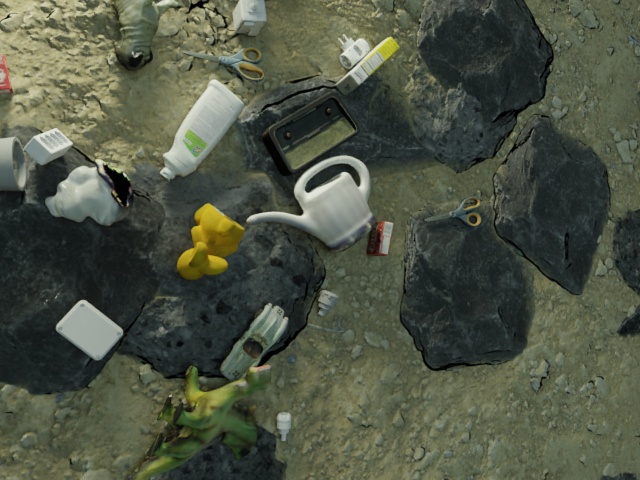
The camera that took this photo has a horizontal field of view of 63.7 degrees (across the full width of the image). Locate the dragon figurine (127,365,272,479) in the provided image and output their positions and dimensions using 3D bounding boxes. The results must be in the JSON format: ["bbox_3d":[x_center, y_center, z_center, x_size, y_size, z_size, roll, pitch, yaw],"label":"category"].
[{"bbox_3d":[-0.243,0.431,1.132,0.240,0.123,0.409,30,94,-27],"label":"dragon figurine"}]

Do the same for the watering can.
[{"bbox_3d":[0.004,-0.064,1.279,0.351,0.103,0.223,-36,100,-22],"label":"watering can"}]

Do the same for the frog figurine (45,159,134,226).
[{"bbox_3d":[-0.484,-0.087,1.092,0.158,0.125,0.136,-28,109,14],"label":"frog figurine"}]
